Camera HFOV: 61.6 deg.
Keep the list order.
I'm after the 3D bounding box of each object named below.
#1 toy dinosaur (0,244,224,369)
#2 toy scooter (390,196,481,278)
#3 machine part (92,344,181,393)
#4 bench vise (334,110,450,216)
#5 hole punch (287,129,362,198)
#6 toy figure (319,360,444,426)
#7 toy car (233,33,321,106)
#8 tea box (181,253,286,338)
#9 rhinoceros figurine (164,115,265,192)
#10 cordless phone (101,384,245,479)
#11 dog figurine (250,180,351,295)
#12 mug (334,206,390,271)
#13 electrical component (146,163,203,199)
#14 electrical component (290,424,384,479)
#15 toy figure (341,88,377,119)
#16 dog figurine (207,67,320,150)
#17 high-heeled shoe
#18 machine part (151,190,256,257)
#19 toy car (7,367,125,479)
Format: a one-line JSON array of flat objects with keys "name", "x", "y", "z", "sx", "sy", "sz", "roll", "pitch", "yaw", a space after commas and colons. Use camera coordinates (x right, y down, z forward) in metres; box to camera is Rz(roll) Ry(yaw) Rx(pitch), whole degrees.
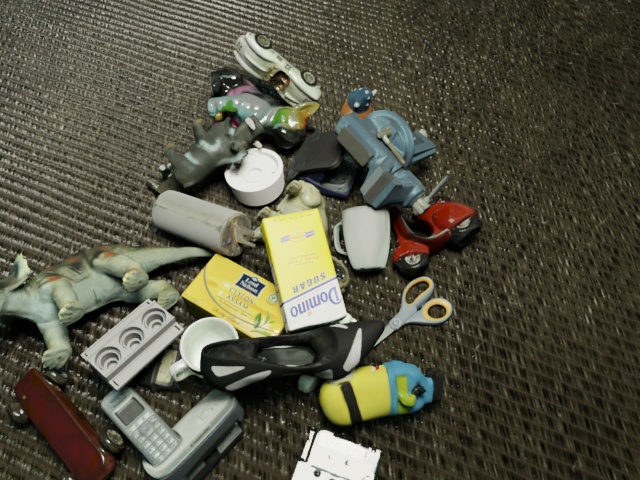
[{"name": "toy dinosaur", "x": -0.366, "y": 0.065, "z": 0.852, "sx": 0.405, "sy": 0.131, "sz": 0.192, "roll": -22, "pitch": 46, "yaw": -41}, {"name": "toy scooter", "x": 0.187, "y": -0.025, "z": 0.963, "sx": 0.184, "sy": 0.075, "sz": 0.135, "roll": -31, "pitch": 62, "yaw": -15}, {"name": "machine part", "x": -0.277, "y": 0.189, "z": 0.826, "sx": 0.139, "sy": 0.039, "sz": 0.084, "roll": 4, "pitch": 65, "yaw": -1}, {"name": "bench vise", "x": 0.145, "y": -0.149, "z": 0.958, "sx": 0.224, "sy": 0.128, "sz": 0.240, "roll": 41, "pitch": 40, "yaw": 20}, {"name": "hole punch", "x": 0.016, "y": -0.146, "z": 1.038, "sx": 0.116, "sy": 0.092, "sz": 0.142, "roll": 2, "pitch": 55, "yaw": 34}, {"name": "toy figure", "x": 0.089, "y": 0.224, "z": 0.790, "sx": 0.180, "sy": 0.082, "sz": 0.089, "roll": 0, "pitch": 56, "yaw": -5}, {"name": "toy car", "x": -0.087, "y": -0.342, "z": 1.100, "sx": 0.201, "sy": 0.073, "sz": 0.056, "roll": 34, "pitch": 56, "yaw": -19}, {"name": "tea box", "x": -0.124, "y": 0.107, "z": 0.866, "sx": 0.170, "sy": 0.068, "sz": 0.098, "roll": 25, "pitch": 60, "yaw": 15}, {"name": "rhinoceros figurine", "x": -0.188, "y": -0.166, "z": 0.975, "sx": 0.190, "sy": 0.073, "sz": 0.112, "roll": -40, "pitch": 58, "yaw": -20}, {"name": "cordless phone", "x": -0.211, "y": 0.247, "z": 0.767, "sx": 0.184, "sy": 0.088, "sz": 0.146, "roll": 33, "pitch": 61, "yaw": 27}, {"name": "dog figurine", "x": -0.004, "y": 0.000, "z": 0.936, "sx": 0.190, "sy": 0.121, "sz": 0.172, "roll": 40, "pitch": 67, "yaw": 6}, {"name": "mug", "x": 0.071, "y": 0.002, "z": 0.934, "sx": 0.110, "sy": 0.080, "sz": 0.107, "roll": -11, "pitch": 77, "yaw": 30}, {"name": "electrical component", "x": -0.270, "y": -0.105, "z": 1.013, "sx": 0.102, "sy": 0.045, "sz": 0.078, "roll": 39, "pitch": 62, "yaw": 21}, {"name": "electrical component", "x": 0.015, "y": 0.334, "z": 0.728, "sx": 0.115, "sy": 0.058, "sz": 0.134, "roll": 17, "pitch": 58, "yaw": 11}, {"name": "toy figure", "x": 0.069, "y": -0.241, "z": 1.050, "sx": 0.058, "sy": 0.154, "sz": 0.064, "roll": 19, "pitch": 59, "yaw": 6}, {"name": "dog figurine", "x": -0.113, "y": -0.264, "z": 1.092, "sx": 0.219, "sy": 0.108, "sz": 0.192, "roll": 1, "pitch": 53, "yaw": -7}, {"name": "high-heeled shoe", "x": -0.038, "y": 0.141, "z": 0.743, "sx": 0.249, "sy": 0.145, "sz": 0.086, "roll": -30, "pitch": 41, "yaw": -1}, {"name": "machine part", "x": -0.205, "y": -0.029, "z": 0.921, "sx": 0.244, "sy": 0.079, "sz": 0.079, "roll": 17, "pitch": 56, "yaw": 29}, {"name": "toy car", "x": -0.362, "y": 0.263, "z": 0.763, "sx": 0.202, "sy": 0.053, "sz": 0.089, "roll": 37, "pitch": 83, "yaw": 22}]
